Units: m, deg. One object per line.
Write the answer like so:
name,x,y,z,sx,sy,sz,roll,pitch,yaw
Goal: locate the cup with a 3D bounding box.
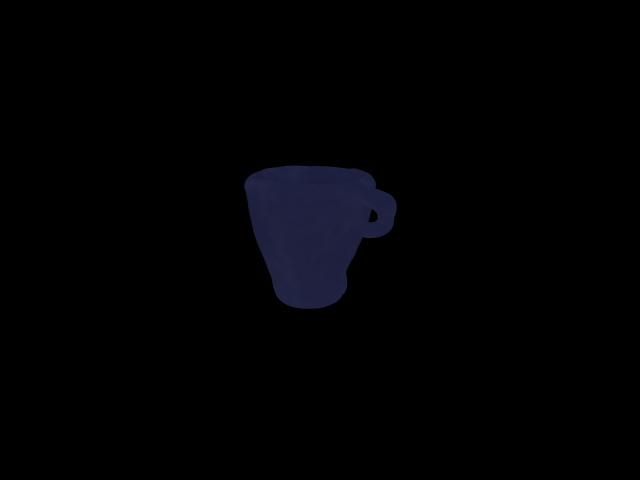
cup,0.004,0.001,0.400,0.117,0.095,0.092,14,22,40
